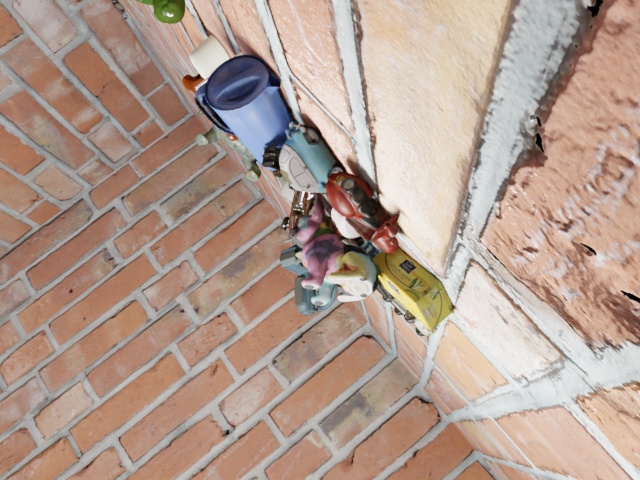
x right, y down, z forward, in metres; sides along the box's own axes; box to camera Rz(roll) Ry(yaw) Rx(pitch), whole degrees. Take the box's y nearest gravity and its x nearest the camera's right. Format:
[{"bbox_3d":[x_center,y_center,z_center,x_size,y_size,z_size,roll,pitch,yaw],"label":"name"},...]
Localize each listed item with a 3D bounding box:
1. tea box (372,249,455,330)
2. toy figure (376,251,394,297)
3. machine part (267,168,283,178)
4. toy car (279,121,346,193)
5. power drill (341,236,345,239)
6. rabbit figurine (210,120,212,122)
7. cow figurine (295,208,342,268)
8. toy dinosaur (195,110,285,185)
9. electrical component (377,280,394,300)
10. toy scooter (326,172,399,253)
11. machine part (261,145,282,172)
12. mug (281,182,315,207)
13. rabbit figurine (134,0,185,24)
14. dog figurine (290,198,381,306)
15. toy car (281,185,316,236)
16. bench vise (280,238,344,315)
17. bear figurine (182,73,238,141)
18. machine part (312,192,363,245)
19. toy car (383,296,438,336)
[{"bbox_3d":[0.183,0.091,1.085,0.098,0.068,0.170,55,174,-37],"label":"tea box"},{"bbox_3d":[0.163,0.073,1.210,0.064,0.058,0.154,-5,133,34],"label":"toy figure"},{"bbox_3d":[-0.143,-0.251,1.480,0.243,0.079,0.079,48,173,33],"label":"machine part"},{"bbox_3d":[-0.026,-0.149,1.060,0.161,0.103,0.109,52,174,-29],"label":"toy car"},{"bbox_3d":[0.068,0.011,1.519,0.207,0.086,0.232,46,180,-36],"label":"power drill"},{"bbox_3d":[-0.187,-0.329,1.307,0.173,0.122,0.162,37,163,9],"label":"rabbit figurine"},{"bbox_3d":[-0.003,-0.004,1.324,0.085,0.127,0.195,29,-149,-25],"label":"cow figurine"},{"bbox_3d":[-0.236,-0.310,1.645,0.404,0.131,0.192,41,-140,-20],"label":"toy dinosaur"},{"bbox_3d":[0.146,0.080,1.376,0.134,0.058,0.115,52,172,-15],"label":"electrical component"},{"bbox_3d":[0.085,-0.048,0.953,0.184,0.075,0.135,49,175,-7],"label":"toy scooter"},{"bbox_3d":[-0.061,-0.158,1.120,0.138,0.084,0.039,16,-169,-45],"label":"machine part"},{"bbox_3d":[-0.043,-0.121,1.484,0.107,0.081,0.109,40,160,13],"label":"mug"},{"bbox_3d":[-0.359,-0.534,1.174,0.170,0.121,0.159,54,-179,4],"label":"rabbit figurine"},{"bbox_3d":[0.029,0.015,1.131,0.108,0.192,0.219,55,-150,-52],"label":"dog figurine"},{"bbox_3d":[-0.051,-0.080,1.425,0.089,0.053,0.202,23,127,10],"label":"toy car"},{"bbox_3d":[0.005,0.091,1.421,0.240,0.129,0.223,10,-121,-39],"label":"bench vise"},{"bbox_3d":[-0.260,-0.375,1.449,0.195,0.120,0.132,49,180,-39],"label":"bear figurine"},{"bbox_3d":[0.045,-0.075,1.199,0.179,0.056,0.179,52,175,7],"label":"machine part"},{"bbox_3d":[0.227,0.179,1.377,0.073,0.056,0.202,48,178,-29],"label":"toy car"}]
